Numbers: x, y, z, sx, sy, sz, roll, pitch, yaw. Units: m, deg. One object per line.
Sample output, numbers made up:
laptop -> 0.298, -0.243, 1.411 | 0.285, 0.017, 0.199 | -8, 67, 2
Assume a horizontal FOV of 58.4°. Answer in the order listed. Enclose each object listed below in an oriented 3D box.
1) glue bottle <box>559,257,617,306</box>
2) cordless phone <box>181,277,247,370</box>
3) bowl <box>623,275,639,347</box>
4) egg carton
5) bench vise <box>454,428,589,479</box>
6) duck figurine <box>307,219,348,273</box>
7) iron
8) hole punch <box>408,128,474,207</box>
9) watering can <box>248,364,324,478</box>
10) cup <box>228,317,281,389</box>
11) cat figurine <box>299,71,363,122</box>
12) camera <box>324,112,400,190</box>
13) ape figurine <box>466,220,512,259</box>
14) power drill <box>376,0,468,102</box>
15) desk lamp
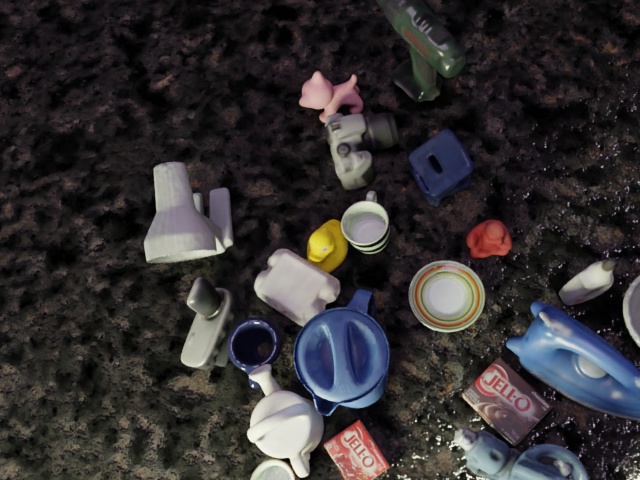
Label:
glue bottle -> 0.440, 0.061, 0.916 | 0.078, 0.173, 0.037 | -24, 68, 0
cordless phone -> -0.205, 0.141, 0.982 | 0.094, 0.185, 0.148 | 12, 72, 14
bowl -> 0.568, 0.128, 0.924 | 0.167, 0.075, 0.167 | -3, 69, 8
egg carton -> -0.043, 0.087, 1.039 | 0.150, 0.069, 0.107 | 29, 77, 18
bench vise -> 0.290, 0.343, 0.809 | 0.207, 0.220, 0.121 | 10, 71, 13
duck figurine -> 0.010, 0.004, 1.053 | 0.077, 0.086, 0.105 | 20, 74, 16
iron -> 0.431, 0.193, 0.886 | 0.257, 0.141, 0.119 | 33, 78, 19
hole punch -> 0.224, -0.135, 1.068 | 0.101, 0.091, 0.108 | -26, 68, -1
watering can -> -0.063, 0.284, 0.901 | 0.172, 0.194, 0.101 | 40, 80, 20
cup -> -0.104, 0.201, 0.992 | 0.091, 0.095, 0.118 | -7, 69, 7
cat figurine -> 0.019, -0.296, 1.147 | 0.127, 0.118, 0.067 | -18, 68, 2
camera -> 0.085, -0.191, 1.106 | 0.136, 0.101, 0.143 | -16, 68, 3
ape figurine -> 0.302, -0.007, 1.007 | 0.077, 0.092, 0.076 | 30, 77, 18
power drill -> 0.182, -0.371, 1.100 | 0.076, 0.209, 0.229 | -41, 69, -7
desk lamp -> -0.239, -0.036, 1.038 | 0.118, 0.214, 0.203 | -10, 68, 5
